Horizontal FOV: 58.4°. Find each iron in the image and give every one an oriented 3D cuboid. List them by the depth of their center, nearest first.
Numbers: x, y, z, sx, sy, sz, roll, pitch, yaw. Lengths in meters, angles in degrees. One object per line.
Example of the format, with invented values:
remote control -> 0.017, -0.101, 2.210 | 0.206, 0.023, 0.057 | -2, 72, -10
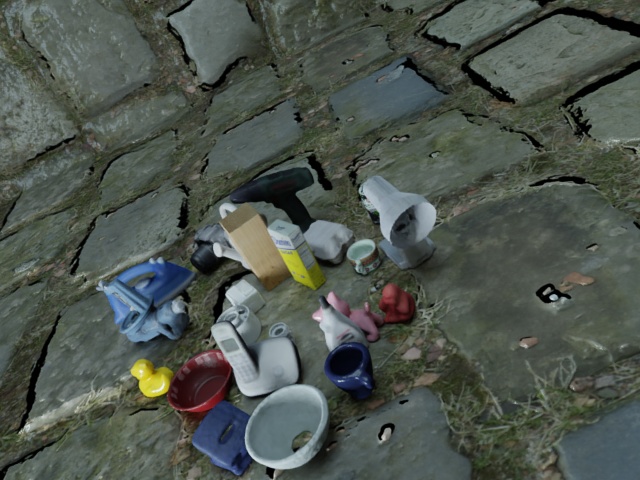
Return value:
iron -> -0.499, 0.122, 1.642 | 0.258, 0.142, 0.118 | -34, 33, -8

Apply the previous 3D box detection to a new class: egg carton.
egg carton -> 0.014, 0.005, 1.483 | 0.149, 0.070, 0.107 | 12, 51, 45

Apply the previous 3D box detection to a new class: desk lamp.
desk lamp -> 0.177, -0.036, 1.284 | 0.118, 0.214, 0.202 | -33, 33, -7

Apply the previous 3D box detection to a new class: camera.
camera -> -0.330, 0.020, 1.691 | 0.142, 0.101, 0.137 | 12, 51, 45

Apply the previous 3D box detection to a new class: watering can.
watering can -> -0.215, -0.016, 1.568 | 0.100, 0.194, 0.173 | -6, 39, 31

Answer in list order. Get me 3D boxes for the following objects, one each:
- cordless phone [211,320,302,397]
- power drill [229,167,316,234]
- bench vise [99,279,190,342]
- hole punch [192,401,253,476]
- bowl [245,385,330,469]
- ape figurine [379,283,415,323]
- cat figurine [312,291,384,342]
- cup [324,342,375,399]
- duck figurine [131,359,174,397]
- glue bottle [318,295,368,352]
cordless phone -> -0.131, 0.230, 1.182 | 0.147, 0.185, 0.094 | -20, 34, 14
power drill -> -0.106, -0.096, 1.581 | 0.229, 0.209, 0.075 | -28, 33, 1
bench vise -> -0.450, 0.165, 1.476 | 0.207, 0.220, 0.121 | -24, 33, 8
hole punch -> -0.171, 0.377, 1.100 | 0.100, 0.091, 0.109 | 4, 45, 40
bowl -> -0.048, 0.354, 1.054 | 0.167, 0.075, 0.167 | -20, 34, 14
ape figurine -> 0.157, 0.127, 1.191 | 0.076, 0.092, 0.077 | -35, 34, -9
cat figurine -> 0.056, 0.156, 1.203 | 0.127, 0.118, 0.067 | -10, 38, 27
cup -> 0.073, 0.259, 1.073 | 0.092, 0.095, 0.117 | -39, 34, -15
duck figurine -> -0.402, 0.318, 1.356 | 0.104, 0.086, 0.077 | -6, 40, 31
glue bottle -> 0.035, 0.173, 1.145 | 0.078, 0.173, 0.037 | -38, 34, -13
